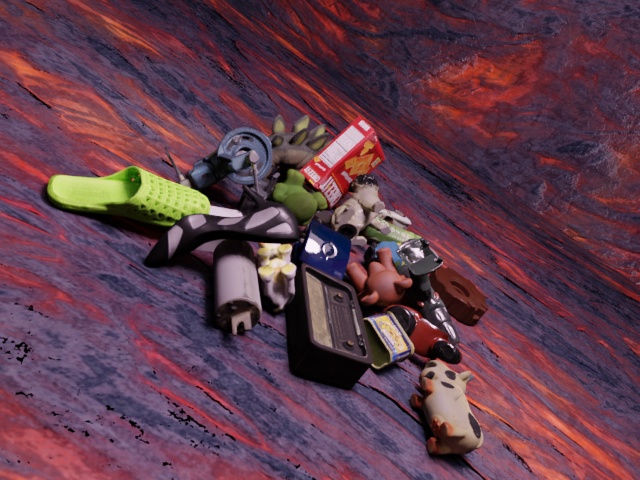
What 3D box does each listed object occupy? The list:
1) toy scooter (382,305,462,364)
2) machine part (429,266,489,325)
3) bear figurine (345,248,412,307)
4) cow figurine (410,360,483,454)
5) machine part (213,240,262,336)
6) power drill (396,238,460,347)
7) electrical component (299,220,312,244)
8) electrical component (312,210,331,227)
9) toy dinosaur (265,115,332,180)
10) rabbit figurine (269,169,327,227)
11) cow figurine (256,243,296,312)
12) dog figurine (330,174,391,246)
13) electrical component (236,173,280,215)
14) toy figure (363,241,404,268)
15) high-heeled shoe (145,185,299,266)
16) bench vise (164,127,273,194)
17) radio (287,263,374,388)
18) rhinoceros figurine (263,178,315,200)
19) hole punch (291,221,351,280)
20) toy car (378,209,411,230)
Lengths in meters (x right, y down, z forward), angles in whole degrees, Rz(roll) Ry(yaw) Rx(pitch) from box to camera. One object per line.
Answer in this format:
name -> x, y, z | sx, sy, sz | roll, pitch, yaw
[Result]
toy scooter -> 0.216, 0.200, 1.121 | 0.184, 0.075, 0.135 | 31, 2, 23
machine part -> 0.358, 0.140, 1.411 | 0.179, 0.056, 0.179 | 26, 25, -14
bear figurine -> 0.118, 0.080, 1.115 | 0.132, 0.120, 0.195 | 64, 3, 13
cow figurine -> 0.234, 0.294, 0.973 | 0.127, 0.085, 0.195 | 17, 28, -19
machine part -> -0.146, 0.074, 0.927 | 0.079, 0.079, 0.243 | 20, 29, -26
power drill -> 0.241, 0.108, 1.202 | 0.232, 0.086, 0.207 | 59, -4, 44
electrical component -> -0.001, -0.003, 1.259 | 0.102, 0.045, 0.078 | 24, 26, -19
electrical component -> 0.008, -0.053, 1.382 | 0.094, 0.021, 0.063 | 39, 27, 11
toy dinosaur -> -0.057, -0.219, 1.397 | 0.471, 0.198, 0.105 | -5, 49, -50
rabbit figurine -> -0.066, -0.073, 1.164 | 0.121, 0.159, 0.170 | 55, -5, -12
cow figurine -> -0.083, 0.059, 1.019 | 0.068, 0.098, 0.167 | -7, 28, -7
dog figurine -> 0.083, -0.084, 1.370 | 0.172, 0.121, 0.191 | -11, 36, -5
electrical component -> -0.139, -0.105, 1.195 | 0.048, 0.119, 0.075 | 32, 28, 1
toy figure -> 0.184, 0.043, 1.353 | 0.180, 0.089, 0.082 | -3, 85, -38
high-heeled shoe -> -0.161, 0.008, 0.923 | 0.145, 0.249, 0.086 | 50, -12, 12
bench vise -> -0.188, -0.161, 1.118 | 0.224, 0.128, 0.241 | -20, 15, -18
radio -> 0.012, 0.152, 0.973 | 0.131, 0.073, 0.230 | 25, 28, -21
rhinoceros figurine -> -0.085, -0.102, 1.316 | 0.190, 0.073, 0.112 | 13, 22, -33
hole punch -> 0.005, 0.033, 1.161 | 0.142, 0.092, 0.116 | 29, 30, -18
toy car -> 0.168, -0.058, 1.513 | 0.201, 0.073, 0.056 | 15, 31, -33
